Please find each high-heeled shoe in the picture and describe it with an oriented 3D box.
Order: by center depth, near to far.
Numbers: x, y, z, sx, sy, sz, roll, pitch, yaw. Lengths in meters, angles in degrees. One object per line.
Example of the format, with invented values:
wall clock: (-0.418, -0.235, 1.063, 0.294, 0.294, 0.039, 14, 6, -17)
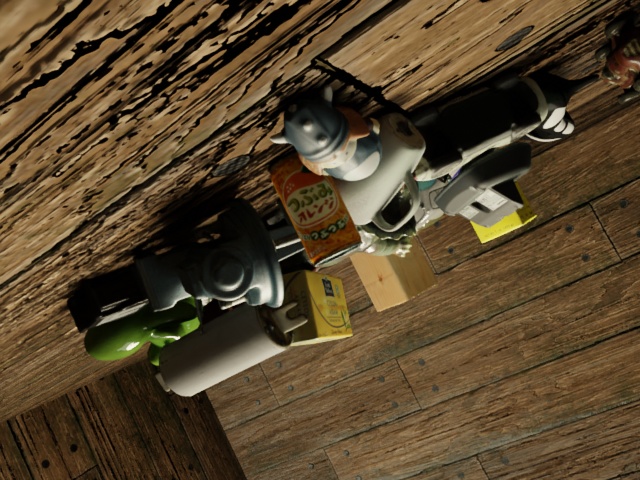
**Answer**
high-heeled shoe: (0.315, -0.182, 0.819, 0.145, 0.086, 0.248, -23, 170, -8)

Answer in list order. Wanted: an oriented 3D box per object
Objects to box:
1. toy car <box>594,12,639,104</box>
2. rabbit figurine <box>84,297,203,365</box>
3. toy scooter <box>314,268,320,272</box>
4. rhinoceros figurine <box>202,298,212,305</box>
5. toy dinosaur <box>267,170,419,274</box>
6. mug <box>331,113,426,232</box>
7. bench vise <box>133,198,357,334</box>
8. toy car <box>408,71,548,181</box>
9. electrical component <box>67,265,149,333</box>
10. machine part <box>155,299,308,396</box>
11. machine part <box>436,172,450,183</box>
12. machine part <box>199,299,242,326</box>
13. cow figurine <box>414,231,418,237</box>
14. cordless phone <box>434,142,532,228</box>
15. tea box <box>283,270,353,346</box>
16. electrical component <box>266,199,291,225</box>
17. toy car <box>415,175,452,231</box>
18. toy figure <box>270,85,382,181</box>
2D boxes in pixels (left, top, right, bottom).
toy car: (0.399, -0.230, 0.706, 0.053, 0.089, 0.202, -30, 175, 21)
rabbit figurine: (-0.236, 0.116, 0.743, 0.159, 0.121, 0.170, -36, 175, 22)
toy scooter: (-0.039, 0.023, 0.993, 0.135, 0.075, 0.184, -53, -156, -13)
rhinoceros figurine: (-0.213, 0.103, 0.996, 0.112, 0.073, 0.190, -28, 175, 29)
toy dinosaur: (-0.008, -0.005, 0.784, 0.405, 0.131, 0.192, -24, 164, 21)
mug: (0.061, -0.068, 0.550, 0.081, 0.109, 0.107, -16, 156, -46)
bench vise: (-0.074, 0.014, 0.598, 0.241, 0.129, 0.223, -21, 177, -21)
toy car: (0.173, -0.131, 0.616, 0.202, 0.073, 0.056, -26, 174, -15)
electrical component: (-0.234, 0.063, 0.650, 0.075, 0.047, 0.119, -31, 172, 41)
machine part: (-0.122, 0.136, 0.694, 0.243, 0.079, 0.079, -29, 174, 22)
machine part: (0.166, -0.119, 0.726, 0.039, 0.084, 0.139, 13, -175, 6)
machine part: (-0.118, 0.121, 0.867, 0.179, 0.056, 0.179, -16, -164, 5)
cow figurine: (0.159, -0.020, 1.072, 0.085, 0.127, 0.194, -15, 146, -48)
cordless phone: (0.233, -0.121, 0.718, 0.146, 0.089, 0.184, 113, 0, -75)
tea box: (-0.013, 0.102, 0.785, 0.068, 0.098, 0.169, -15, 169, 17)
electrical component: (-0.021, -0.031, 0.678, 0.094, 0.063, 0.021, -30, 174, 18)
toy car: (0.149, -0.066, 0.857, 0.109, 0.103, 0.161, -19, 154, -41)
toy figure: (0.015, -0.081, 0.441, 0.064, 0.058, 0.154, -67, 163, 9)
